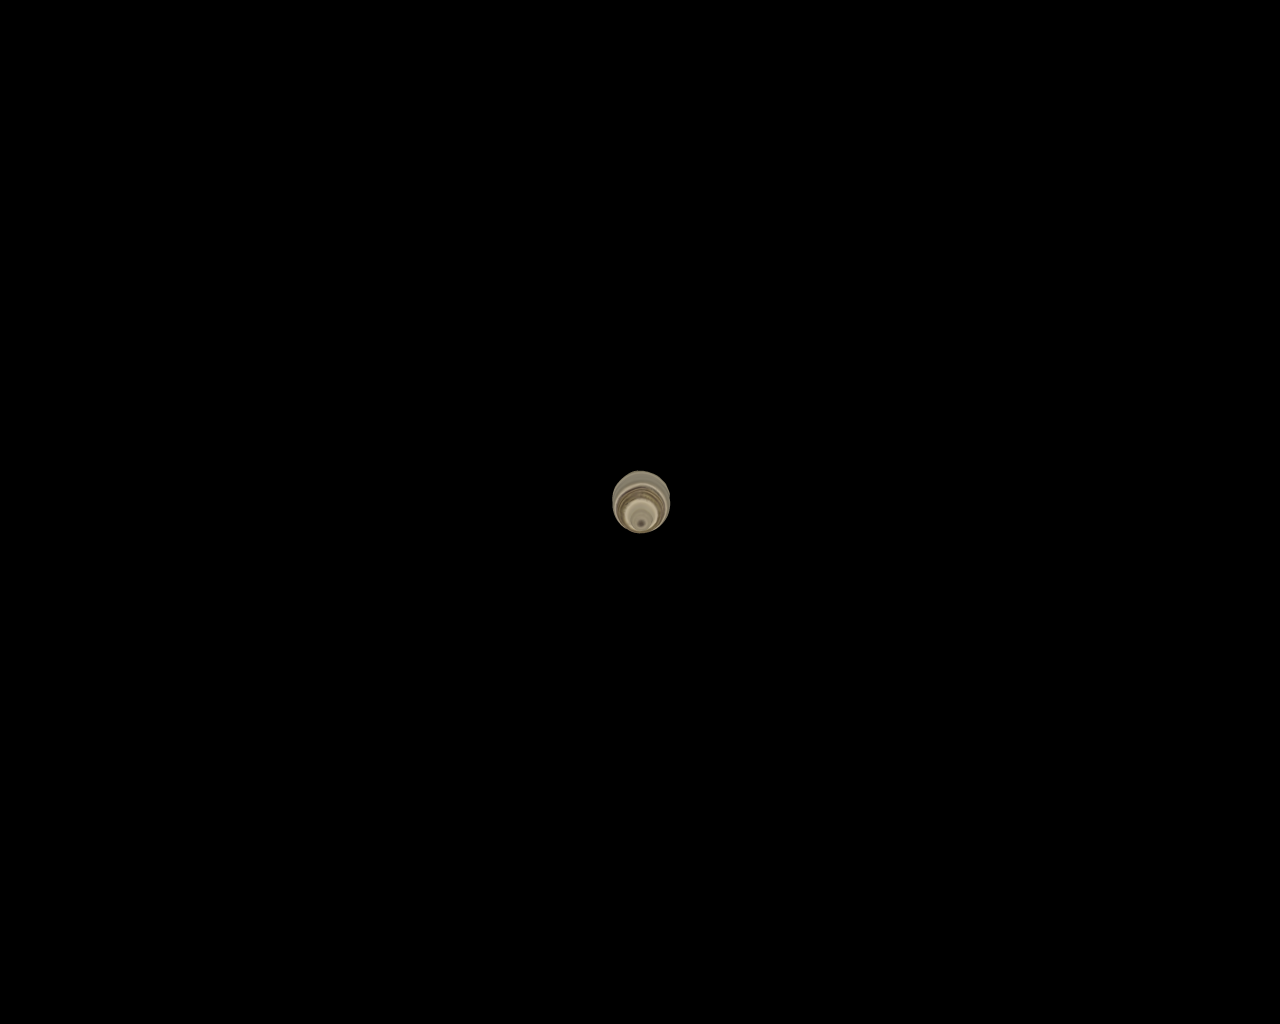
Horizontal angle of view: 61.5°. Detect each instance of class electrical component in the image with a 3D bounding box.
[{"bbox_3d":[0.001,-0.003,0.650,0.035,0.035,0.061,0,18,0],"label":"electrical component"}]
